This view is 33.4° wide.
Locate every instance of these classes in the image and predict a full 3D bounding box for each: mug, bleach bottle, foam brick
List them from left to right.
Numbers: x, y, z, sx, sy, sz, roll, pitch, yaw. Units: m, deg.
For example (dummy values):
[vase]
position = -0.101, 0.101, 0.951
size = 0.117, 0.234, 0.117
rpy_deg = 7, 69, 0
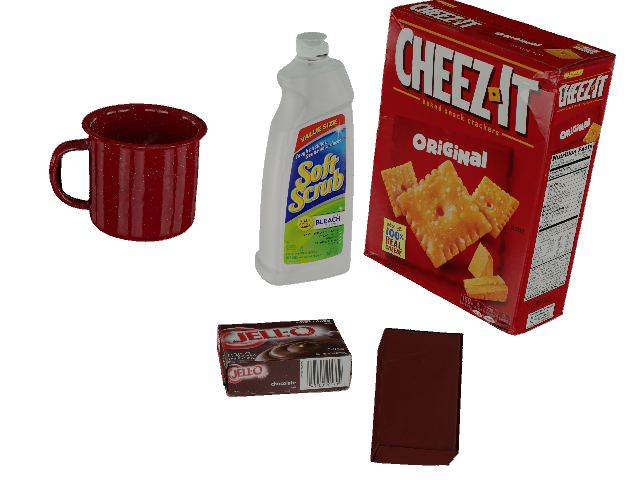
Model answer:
[mug]
position = -0.146, -0.050, 0.811
size = 0.117, 0.081, 0.093
rpy_deg = -4, 28, -20
[bleach bottle]
position = -0.017, -0.082, 1.072
size = 0.102, 0.251, 0.068
rpy_deg = -9, 28, -17
[foam brick]
position = 0.061, 0.101, 0.681
size = 0.051, 0.078, 0.053
rpy_deg = 5, -21, 0

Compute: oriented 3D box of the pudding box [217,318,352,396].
[pudding box]
position = -0.035, 0.104, 0.965
size = 0.113, 0.039, 0.090
rpy_deg = 0, 18, -10

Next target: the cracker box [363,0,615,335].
[cracker box]
position = 0.118, -0.057, 0.811
size = 0.071, 0.214, 0.164
rpy_deg = -20, 36, -38
